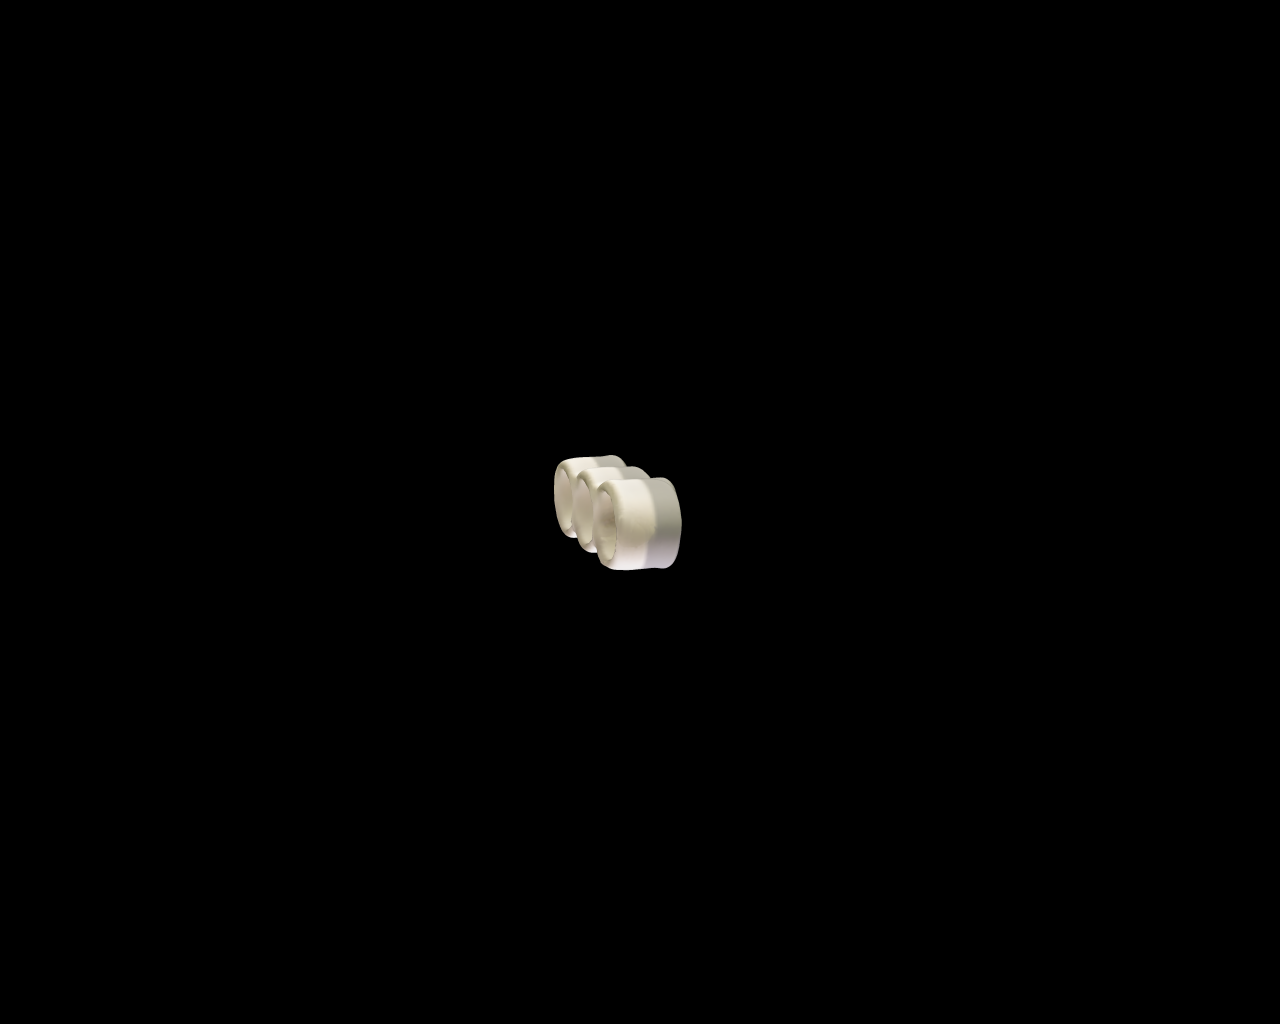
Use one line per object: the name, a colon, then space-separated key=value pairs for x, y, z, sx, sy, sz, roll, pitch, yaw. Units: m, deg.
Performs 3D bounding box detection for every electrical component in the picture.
electrical component: x=0.001 y=-0.003 z=0.650 sx=0.074 sy=0.052 sz=0.138 roll=-4 pitch=13 yaw=-19
